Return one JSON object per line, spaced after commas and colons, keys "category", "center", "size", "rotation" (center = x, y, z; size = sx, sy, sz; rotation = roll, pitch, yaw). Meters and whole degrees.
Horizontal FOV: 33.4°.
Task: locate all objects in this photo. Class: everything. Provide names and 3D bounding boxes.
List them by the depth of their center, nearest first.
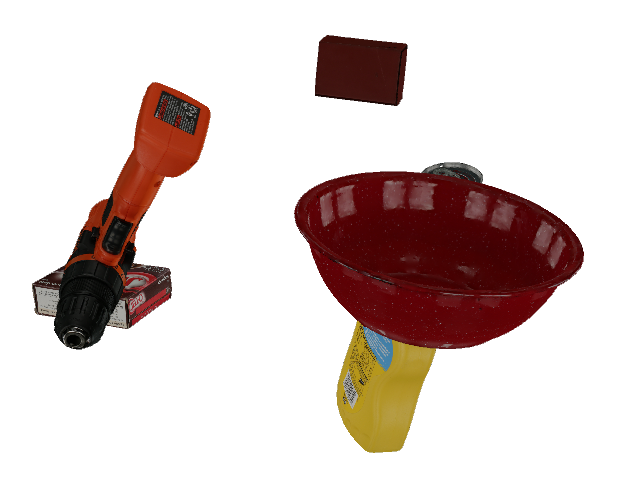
{"category": "bowl", "center": [0.063, 0.015, 0.605], "size": [0.162, 0.055, 0.162], "rotation": [6, 24, -3]}
{"category": "power drill", "center": [-0.158, -0.022, 0.871], "size": [0.057, 0.188, 0.184], "rotation": [25, 31, -17]}
{"category": "mustard bottle", "center": [0.062, 0.080, 0.889], "size": [0.058, 0.192, 0.096], "rotation": [1, 38, -16]}
{"category": "foam brick", "center": [0.037, -0.156, 0.976], "size": [0.078, 0.051, 0.053], "rotation": [8, 18, 9]}
{"category": "pudding box", "center": [-0.222, 0.052, 1.092], "size": [0.114, 0.039, 0.090], "rotation": [5, 19, 20]}
{"category": "soup can", "center": [0.142, -0.025, 1.163], "size": [0.068, 0.102, 0.068], "rotation": [-3, 33, 2]}
